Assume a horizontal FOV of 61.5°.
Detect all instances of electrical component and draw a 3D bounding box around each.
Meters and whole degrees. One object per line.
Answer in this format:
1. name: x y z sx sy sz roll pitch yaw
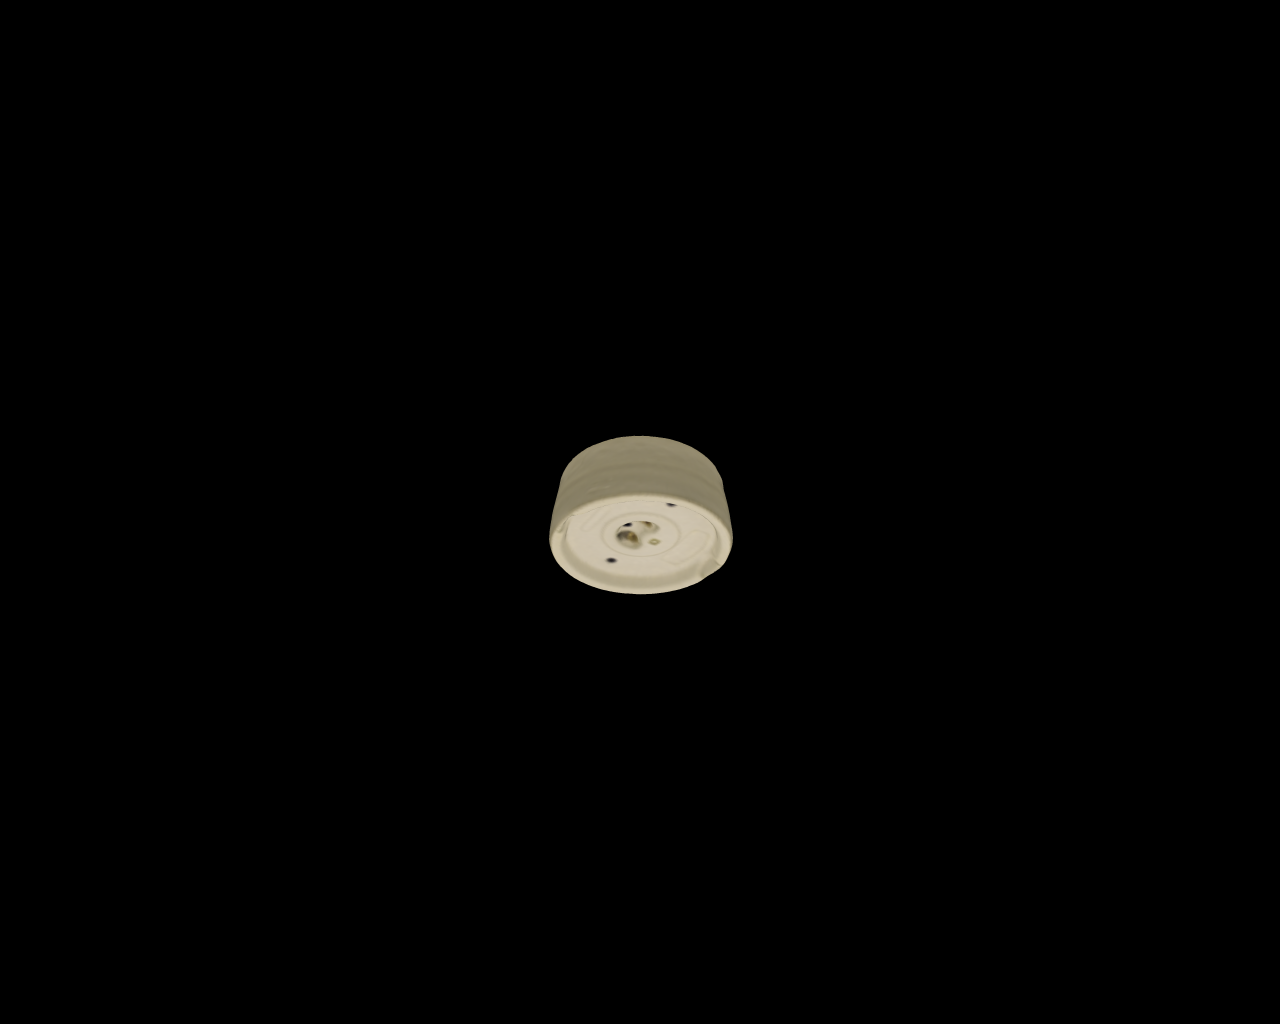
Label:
1. electrical component: 0.001 -0.003 0.650 0.108 0.060 0.108 0 -35 0
